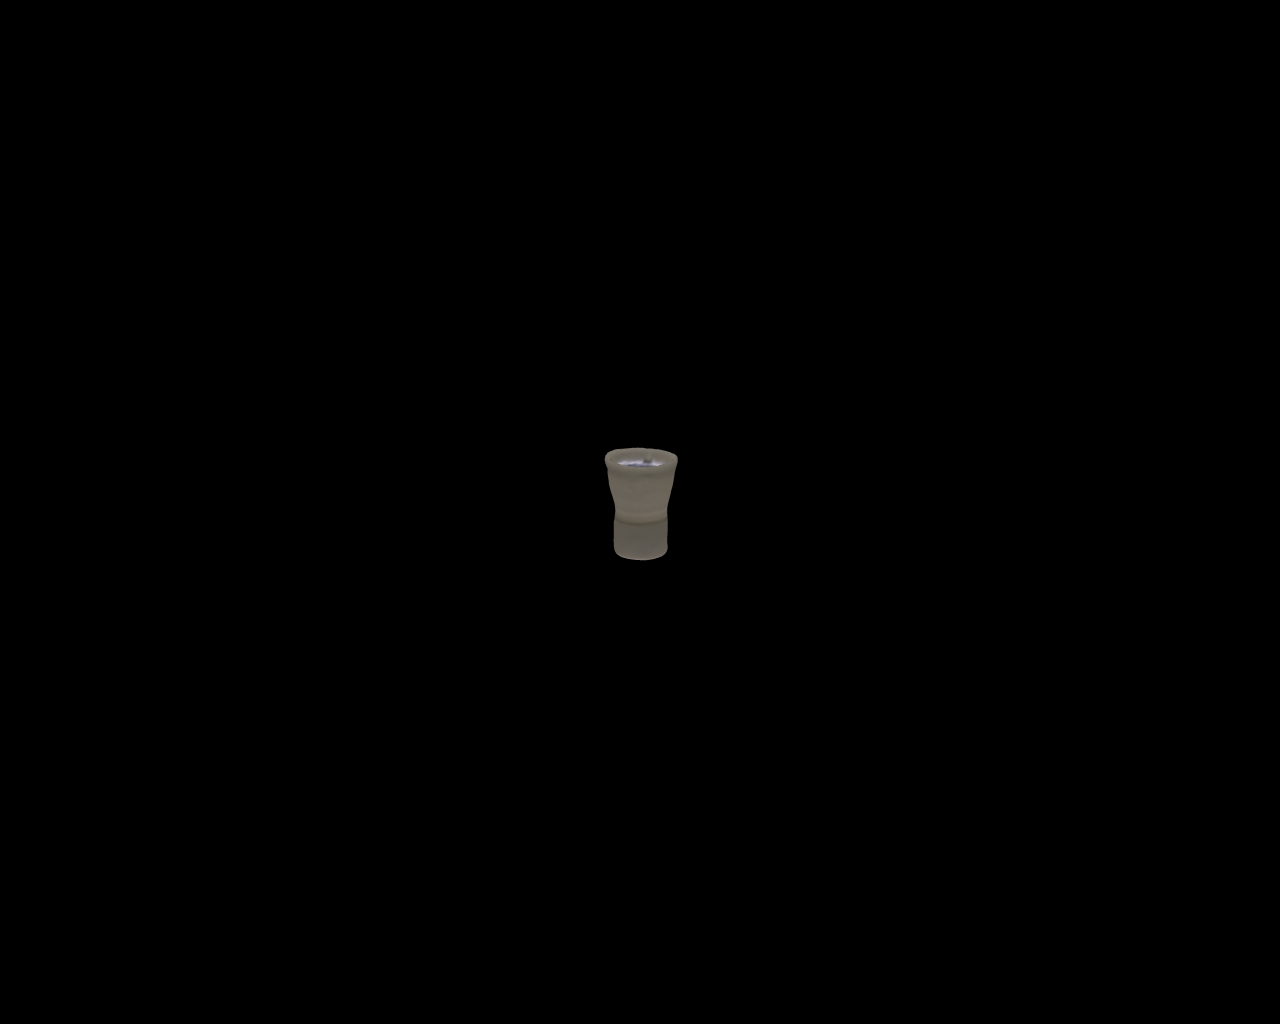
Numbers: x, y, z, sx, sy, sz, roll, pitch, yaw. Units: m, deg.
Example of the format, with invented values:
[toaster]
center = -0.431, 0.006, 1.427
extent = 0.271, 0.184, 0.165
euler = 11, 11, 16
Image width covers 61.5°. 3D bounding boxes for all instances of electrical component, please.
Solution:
[electrical component]
center = 0.001, -0.003, 0.650
extent = 0.044, 0.065, 0.044
euler = 0, 17, 0
